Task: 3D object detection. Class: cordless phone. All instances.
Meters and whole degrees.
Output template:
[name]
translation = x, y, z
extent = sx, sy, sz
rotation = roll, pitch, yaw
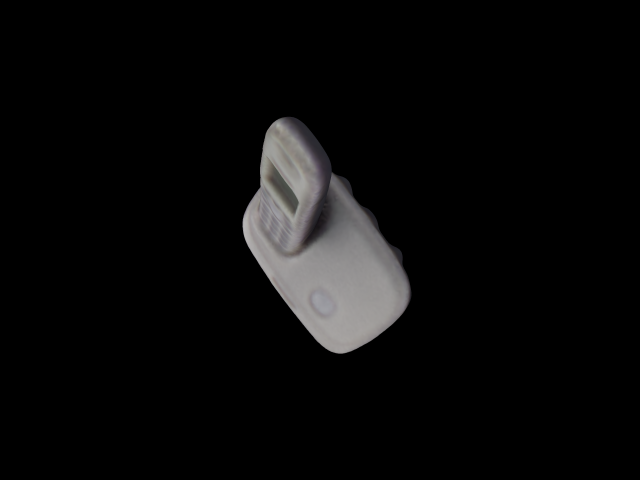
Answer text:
[cordless phone]
translation = 0.004, 0.001, 0.400
extent = 0.094, 0.185, 0.147
rotation = -38, 80, -7
